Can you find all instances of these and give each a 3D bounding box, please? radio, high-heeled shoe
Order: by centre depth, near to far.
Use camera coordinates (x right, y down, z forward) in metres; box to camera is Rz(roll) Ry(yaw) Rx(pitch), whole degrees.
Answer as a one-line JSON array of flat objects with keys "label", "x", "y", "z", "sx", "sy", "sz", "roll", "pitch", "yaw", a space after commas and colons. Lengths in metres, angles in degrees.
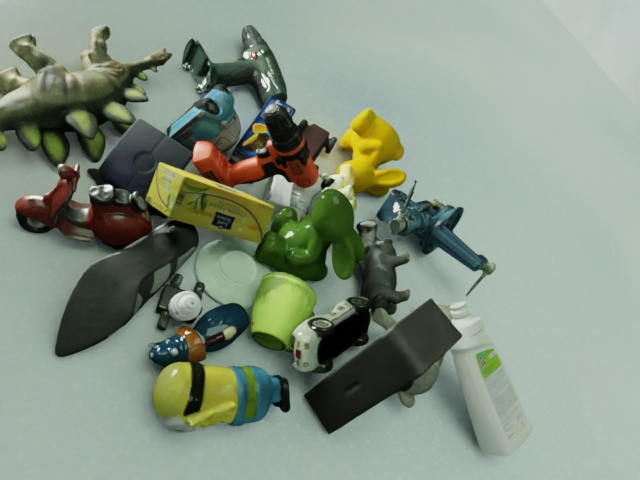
[{"label": "radio", "x": 0.087, "y": 0.180, "z": 0.764, "sx": 0.131, "sy": 0.229, "sz": 0.073, "roll": -24, "pitch": 73, "yaw": -46}, {"label": "high-heeled shoe", "x": -0.269, "y": 0.063, "z": 0.764, "sx": 0.086, "sy": 0.145, "sz": 0.249, "roll": 43, "pitch": 74, "yaw": -1}]

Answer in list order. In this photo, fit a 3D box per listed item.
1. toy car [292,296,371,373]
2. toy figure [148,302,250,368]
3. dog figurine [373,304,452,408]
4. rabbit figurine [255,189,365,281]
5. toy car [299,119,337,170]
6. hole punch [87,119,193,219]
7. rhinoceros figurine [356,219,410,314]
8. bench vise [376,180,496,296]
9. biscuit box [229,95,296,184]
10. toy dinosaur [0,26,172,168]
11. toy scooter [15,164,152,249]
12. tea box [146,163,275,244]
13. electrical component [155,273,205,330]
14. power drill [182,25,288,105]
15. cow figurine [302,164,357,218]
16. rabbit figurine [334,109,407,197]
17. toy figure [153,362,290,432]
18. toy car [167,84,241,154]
[{"label": "toy car", "x": 0.025, "y": 0.143, "z": 0.839, "sx": 0.056, "sy": 0.073, "sz": 0.201, "roll": 9, "pitch": 16, "yaw": 31}, {"label": "toy figure", "x": -0.167, "y": 0.138, "z": 0.751, "sx": 0.154, "sy": 0.064, "sz": 0.057, "roll": -28, "pitch": 89, "yaw": -43}, {"label": "dog figurine", "x": 0.188, "y": 0.191, "z": 0.920, "sx": 0.190, "sy": 0.121, "sz": 0.172, "roll": 14, "pitch": 83, "yaw": -45}, {"label": "rabbit figurine", "x": -0.002, "y": -0.003, "z": 0.878, "sx": 0.159, "sy": 0.170, "sz": 0.121, "roll": 43, "pitch": 39, "yaw": -2}, {"label": "toy car", "x": -0.028, "y": -0.179, "z": 1.082, "sx": 0.089, "sy": 0.053, "sz": 0.202, "roll": 27, "pitch": 36, "yaw": -1}, {"label": "hole punch", "x": -0.278, "y": -0.116, "z": 0.860, "sx": 0.142, "sy": 0.092, "sz": 0.116, "roll": 35, "pitch": 49, "yaw": -10}, {"label": "rhinoceros figurine", "x": 0.102, "y": 0.049, "z": 0.986, "sx": 0.112, "sy": 0.073, "sz": 0.190, "roll": 9, "pitch": 53, "yaw": -16}, {"label": "bench vise", "x": 0.236, "y": -0.011, "z": 1.056, "sx": 0.241, "sy": 0.129, "sz": 0.223, "roll": 42, "pitch": 17, "yaw": 21}, {"label": "biscuit box", "x": -0.112, "y": -0.199, "z": 1.044, "sx": 0.063, "sy": 0.059, "sz": 0.203, "roll": 30, "pitch": 46, "yaw": -8}, {"label": "toy dinosaur", "x": -0.409, "y": -0.219, "z": 0.847, "sx": 0.198, "sy": 0.105, "sz": 0.471, "roll": 48, "pitch": 51, "yaw": 4}, {"label": "toy scooter", "x": -0.319, "y": -0.050, "z": 0.749, "sx": 0.184, "sy": 0.135, "sz": 0.075, "roll": 9, "pitch": 51, "yaw": -28}, {"label": "tea box", "x": -0.169, "y": -0.055, "z": 0.836, "sx": 0.169, "sy": 0.068, "sz": 0.098, "roll": 19, "pitch": 5, "yaw": -44}, {"label": "electrical component", "x": -0.204, "y": 0.095, "z": 0.788, "sx": 0.063, "sy": 0.021, "sz": 0.094, "roll": 23, "pitch": 47, "yaw": -16}, {"label": "power drill", "x": -0.179, "y": -0.369, "z": 1.127, "sx": 0.207, "sy": 0.086, "sz": 0.232, "roll": -10, "pitch": 65, "yaw": -46}, {"label": "cow figurine", "x": 0.019, "y": -0.071, "z": 1.015, "sx": 0.098, "sy": 0.068, "sz": 0.167, "roll": -2, "pitch": 52, "yaw": 16}, {"label": "rabbit figurine", "x": 0.095, "y": -0.158, "z": 1.127, "sx": 0.162, "sy": 0.122, "sz": 0.173, "roll": 41, "pitch": 59, "yaw": -11}, {"label": "toy figure", "x": -0.129, "y": 0.203, "z": 0.713, "sx": 0.180, "sy": 0.082, "sz": 0.089, "roll": 1, "pitch": 61, "yaw": -29}, {"label": "toy car", "x": -0.197, "y": -0.206, "z": 0.979, "sx": 0.102, "sy": 0.109, "sz": 0.162, "roll": 52, "pitch": 30, "yaw": -20}]
